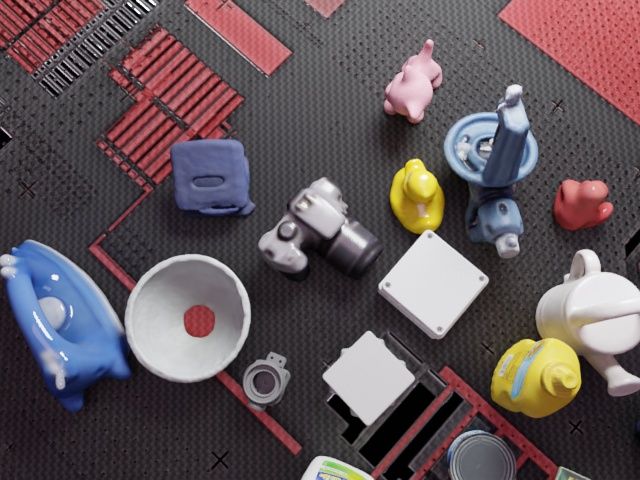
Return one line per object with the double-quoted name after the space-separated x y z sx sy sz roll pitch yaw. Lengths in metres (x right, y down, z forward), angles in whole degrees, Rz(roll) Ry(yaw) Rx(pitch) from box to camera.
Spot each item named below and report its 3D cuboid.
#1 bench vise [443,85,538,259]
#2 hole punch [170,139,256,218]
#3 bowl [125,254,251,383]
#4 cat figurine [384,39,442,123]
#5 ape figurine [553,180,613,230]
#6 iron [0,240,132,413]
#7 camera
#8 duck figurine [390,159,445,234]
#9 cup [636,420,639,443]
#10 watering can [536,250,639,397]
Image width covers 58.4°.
0.241 -0.092 0.734 0.121 0.220 0.207 -25 79 -3 "bench vise"
-0.151 -0.084 0.810 0.108 0.091 0.101 -3 78 1 "hole punch"
-0.172 0.107 0.779 0.167 0.075 0.167 0 78 2 "bowl"
0.134 -0.224 0.816 0.067 0.118 0.128 23 80 6 "cat figurine"
0.365 -0.054 0.788 0.076 0.092 0.078 -35 79 -5 "ape figurine"
-0.361 0.094 0.753 0.118 0.141 0.258 -34 79 -5 "iron"
0.007 0.003 0.782 0.136 0.101 0.143 39 82 9 "camera"
0.140 -0.063 0.800 0.077 0.086 0.104 -14 78 -1 "duck figurine"
0.448 0.237 0.725 0.091 0.095 0.118 18 80 6 "cup"
0.351 0.099 0.705 0.101 0.194 0.173 -30 79 -4 "watering can"
